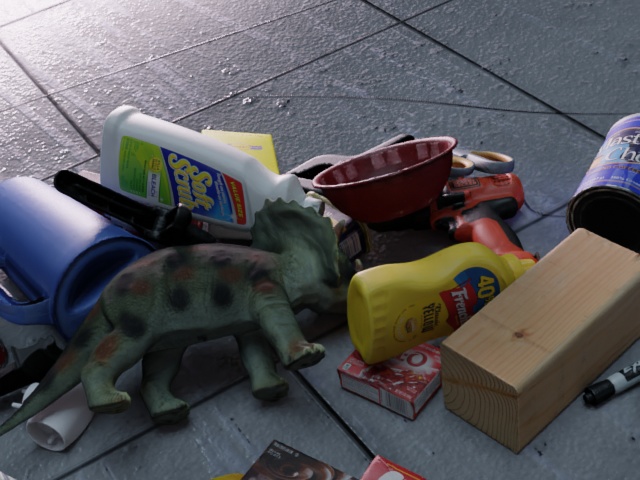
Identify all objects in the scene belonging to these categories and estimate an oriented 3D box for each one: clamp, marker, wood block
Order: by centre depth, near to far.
[{"bbox_3d":[0.296,0.123,0.994,0.121,0.020,0.020,-23,40,-16],"label":"marker"},{"bbox_3d":[0.215,0.089,1.000,0.205,0.090,0.091,-35,45,-28],"label":"wood block"},{"bbox_3d":[-0.163,-0.014,1.136,0.165,0.209,0.036,16,79,31],"label":"clamp"},{"bbox_3d":[0.040,-0.071,1.281,0.171,0.039,0.120,-15,34,5],"label":"clamp"}]

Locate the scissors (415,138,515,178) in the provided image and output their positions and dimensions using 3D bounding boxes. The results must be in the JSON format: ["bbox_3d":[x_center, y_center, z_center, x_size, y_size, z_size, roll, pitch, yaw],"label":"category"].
[{"bbox_3d":[0.141,-0.099,1.258,0.096,0.016,0.202,-15,20,-33],"label":"scissors"}]

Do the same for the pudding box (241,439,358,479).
[{"bbox_3d":[-0.019,0.233,0.917,0.114,0.039,0.089,18,47,31],"label":"pudding box"}]

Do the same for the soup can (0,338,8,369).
[{"bbox_3d":[-0.379,0.096,1.123,0.068,0.102,0.068,-8,38,6],"label":"soup can"}]

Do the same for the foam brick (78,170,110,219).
[{"bbox_3d":[-0.274,-0.045,1.313,0.078,0.051,0.052,16,45,29],"label":"foam brick"}]

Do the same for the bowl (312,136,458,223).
[{"bbox_3d":[0.075,-0.060,1.136,0.162,0.055,0.162,-17,13,4],"label":"bowl"}]

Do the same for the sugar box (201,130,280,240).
[{"bbox_3d":[-0.095,-0.069,1.287,0.093,0.048,0.176,2,35,-13],"label":"sugar box"}]

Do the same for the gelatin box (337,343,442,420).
[{"bbox_3d":[0.073,0.126,1.035,0.089,0.030,0.073,21,48,33],"label":"gelatin box"}]

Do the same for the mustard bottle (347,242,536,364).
[{"bbox_3d":[0.122,0.051,1.021,0.191,0.096,0.058,-16,38,-18],"label":"mustard bottle"}]

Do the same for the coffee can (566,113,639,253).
[{"bbox_3d":[0.334,-0.056,1.140,0.103,0.103,0.140,13,45,27],"label":"coffee can"}]

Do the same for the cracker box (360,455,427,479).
[{"bbox_3d":[0.062,0.285,0.785,0.164,0.072,0.213,24,49,18],"label":"cracker box"}]

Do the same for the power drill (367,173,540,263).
[{"bbox_3d":[0.147,-0.002,1.153,0.184,0.057,0.187,-11,38,-1],"label":"power drill"}]

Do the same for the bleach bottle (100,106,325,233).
[{"bbox_3d":[-0.114,-0.068,1.160,0.251,0.103,0.068,16,25,15],"label":"bleach bottle"}]

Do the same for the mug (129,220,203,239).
[{"bbox_3d":[-0.190,-0.050,1.277,0.081,0.093,0.117,-10,19,8],"label":"mug"}]

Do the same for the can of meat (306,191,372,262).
[{"bbox_3d":[-0.008,0.002,1.188,0.083,0.057,0.102,-37,45,-26],"label":"can of meat"}]

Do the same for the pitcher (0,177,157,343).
[{"bbox_3d":[-0.295,0.018,1.178,0.243,0.149,0.145,29,84,44],"label":"pitcher"}]

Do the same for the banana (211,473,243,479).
[{"bbox_3d":[-0.163,0.240,0.944,0.198,0.037,0.069,-6,40,7],"label":"banana"}]
